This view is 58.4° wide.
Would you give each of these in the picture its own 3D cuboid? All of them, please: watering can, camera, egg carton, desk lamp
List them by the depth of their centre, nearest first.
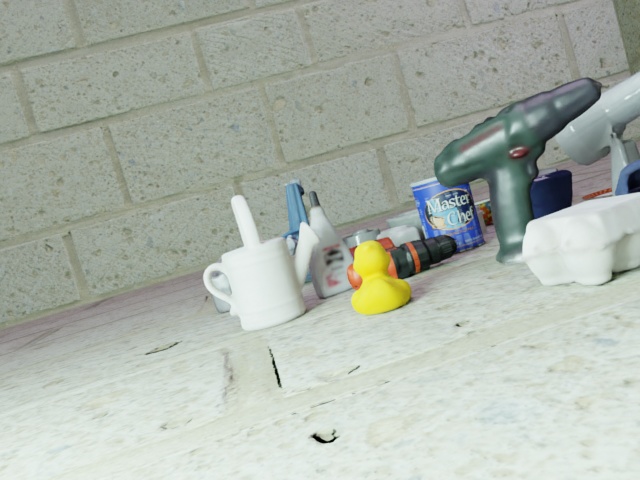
[{"bbox_3d":[0.289,-0.003,0.597,0.151,0.069,0.107,-18,4,-28],"label":"egg carton"},{"bbox_3d":[-0.086,0.025,0.852,0.173,0.194,0.100,-18,4,-30],"label":"watering can"},{"bbox_3d":[0.501,-0.159,0.937,0.118,0.213,0.202,-19,5,-40],"label":"desk lamp"},{"bbox_3d":[-0.143,0.072,1.146,0.136,0.101,0.143,-16,3,7],"label":"camera"}]

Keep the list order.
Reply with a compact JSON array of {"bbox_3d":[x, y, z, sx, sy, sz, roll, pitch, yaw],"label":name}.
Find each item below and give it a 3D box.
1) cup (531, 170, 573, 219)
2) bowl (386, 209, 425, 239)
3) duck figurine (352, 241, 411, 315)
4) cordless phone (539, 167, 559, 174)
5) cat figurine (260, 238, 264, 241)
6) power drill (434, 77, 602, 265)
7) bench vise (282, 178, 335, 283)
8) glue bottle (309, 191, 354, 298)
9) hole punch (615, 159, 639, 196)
[{"bbox_3d":[0.355,-0.054,0.913,0.118,0.095,0.091,-18,4,-31],"label":"cup"},{"bbox_3d":[0.241,-0.035,1.320,0.167,0.075,0.167,-16,3,1],"label":"bowl"},{"bbox_3d":[0.070,0.044,0.728,0.077,0.086,0.104,-16,3,3],"label":"duck figurine"},{"bbox_3d":[0.483,-0.162,1.322,0.094,0.185,0.147,-17,4,-12],"label":"cordless phone"},{"bbox_3d":[-0.123,0.049,1.295,0.067,0.118,0.127,-19,5,-40],"label":"cat figurine"},{"bbox_3d":[0.274,-0.081,0.762,0.228,0.208,0.076,-14,4,33],"label":"power drill"},{"bbox_3d":[-0.030,-0.027,1.224,0.121,0.220,0.207,-16,3,-2],"label":"bench vise"},{"bbox_3d":[0.009,0.003,0.941,0.078,0.173,0.037,-18,4,-30],"label":"glue bottle"},{"bbox_3d":[0.465,-0.076,0.789,0.108,0.091,0.101,-15,4,15],"label":"hole punch"}]
